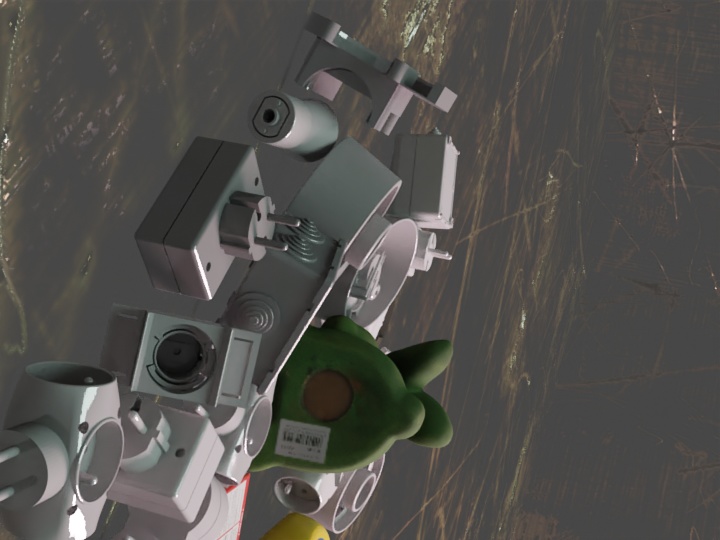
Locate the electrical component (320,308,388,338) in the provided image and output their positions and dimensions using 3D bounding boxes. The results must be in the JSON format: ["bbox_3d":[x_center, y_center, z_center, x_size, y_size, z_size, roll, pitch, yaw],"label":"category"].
[{"bbox_3d":[0.002,0.032,0.955,0.075,0.047,0.083,84,24,-49],"label":"electrical component"}]

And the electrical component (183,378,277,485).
[{"bbox_3d":[-0.090,0.091,0.694,0.079,0.044,0.077,67,38,-63],"label":"electrical component"}]

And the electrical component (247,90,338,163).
[{"bbox_3d":[-0.047,-0.097,0.715,0.065,0.044,0.044,4,97,-69],"label":"electrical component"}]

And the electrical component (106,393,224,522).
[{"bbox_3d":[-0.117,0.090,0.565,0.076,0.066,0.047,78,29,-55],"label":"electrical component"}]

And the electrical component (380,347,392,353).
[{"bbox_3d":[0.013,0.117,1.000,0.079,0.063,0.121,-37,161,3],"label":"electrical component"}]

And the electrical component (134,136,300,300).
[{"bbox_3d":[-0.072,-0.027,0.613,0.047,0.076,0.083,82,26,-49],"label":"electrical component"}]

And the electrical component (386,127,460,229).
[{"bbox_3d":[0.059,-0.092,1.046,0.062,0.061,0.096,32,63,-73],"label":"electrical component"}]

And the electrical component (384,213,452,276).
[{"bbox_3d":[0.049,-0.021,1.020,0.066,0.077,0.047,30,72,-73],"label":"electrical component"}]

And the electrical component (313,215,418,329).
[{"bbox_3d":[0.000,0.000,0.866,0.099,0.064,0.099,15,90,-73],"label":"electrical component"}]

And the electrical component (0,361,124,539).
[{"bbox_3d":[-0.148,0.088,0.497,0.079,0.044,0.077,-16,117,-72],"label":"electrical component"}]

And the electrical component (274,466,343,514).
[{"bbox_3d":[-0.039,0.151,0.909,0.077,0.043,0.079,-58,154,-50],"label":"electrical component"}]

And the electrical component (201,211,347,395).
[{"bbox_3d":[-0.054,0.017,0.679,0.099,0.048,0.099,-58,-175,18],"label":"electrical component"}]

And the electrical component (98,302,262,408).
[{"bbox_3d":[-0.099,0.045,0.585,0.064,0.081,0.042,-168,-89,-77],"label":"electrical component"}]

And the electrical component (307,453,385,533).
[{"bbox_3d":[-0.021,0.191,1.003,0.099,0.064,0.099,-50,155,-34],"label":"electrical component"}]

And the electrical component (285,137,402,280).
[{"bbox_3d":[-0.013,-0.033,0.762,0.108,0.060,0.108,-54,176,-5],"label":"electrical component"}]

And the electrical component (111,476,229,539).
[{"bbox_3d":[-0.126,0.171,0.618,0.073,0.052,0.138,69,37,-62],"label":"electrical component"}]
